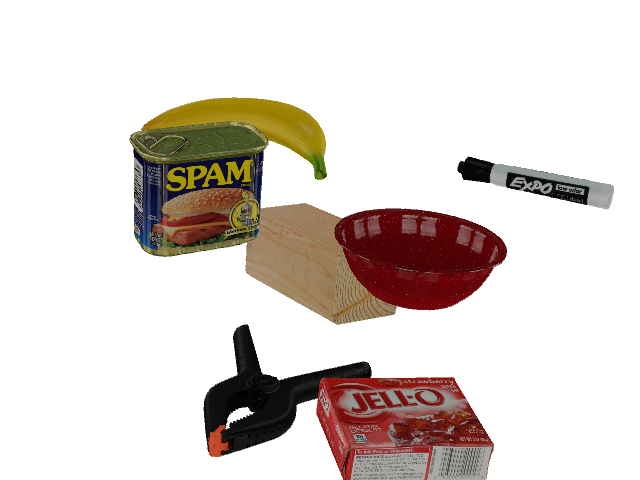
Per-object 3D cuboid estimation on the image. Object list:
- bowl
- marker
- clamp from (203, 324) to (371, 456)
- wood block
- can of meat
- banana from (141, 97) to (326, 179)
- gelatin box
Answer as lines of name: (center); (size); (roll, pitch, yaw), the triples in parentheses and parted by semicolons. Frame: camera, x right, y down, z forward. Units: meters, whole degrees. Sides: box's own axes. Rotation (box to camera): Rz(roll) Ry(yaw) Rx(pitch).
bowl: (0.090, 0.022, 1.002); (0.162, 0.055, 0.162); (5, 22, -2)
marker: (0.164, -0.046, 0.824); (0.121, 0.020, 0.020); (14, 6, 25)
clamp: (-0.048, 0.158, 1.099); (0.165, 0.036, 0.209); (11, 27, 15)
wood block: (-0.001, 0.024, 1.300); (0.090, 0.090, 0.206); (-7, 19, -33)
can of meat: (-0.094, -0.040, 0.821); (0.101, 0.084, 0.057); (-9, 30, -26)
banana: (-0.073, -0.106, 1.004); (0.198, 0.037, 0.069); (12, 47, 23)
gelatin box: (0.048, 0.111, 0.633); (0.089, 0.030, 0.073); (2, 24, -14)
